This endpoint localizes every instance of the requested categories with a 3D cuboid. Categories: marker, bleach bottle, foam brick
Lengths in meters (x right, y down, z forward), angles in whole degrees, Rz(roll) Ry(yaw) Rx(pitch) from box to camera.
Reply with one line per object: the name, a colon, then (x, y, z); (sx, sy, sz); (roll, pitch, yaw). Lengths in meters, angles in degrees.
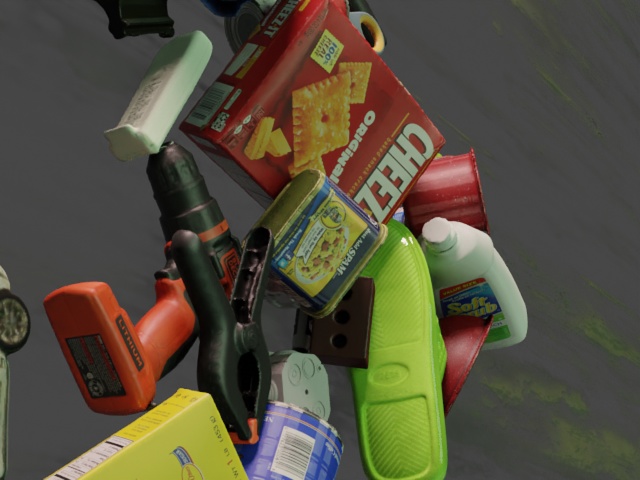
marker: (-0.014, 0.074, 1.000); (0.020, 0.020, 0.121); (38, 50, -43)
bleach bottle: (0.147, 0.045, 1.121); (0.250, 0.103, 0.068); (49, 36, -57)
foam brick: (0.021, 0.075, 0.983); (0.051, 0.053, 0.078); (71, 24, -75)

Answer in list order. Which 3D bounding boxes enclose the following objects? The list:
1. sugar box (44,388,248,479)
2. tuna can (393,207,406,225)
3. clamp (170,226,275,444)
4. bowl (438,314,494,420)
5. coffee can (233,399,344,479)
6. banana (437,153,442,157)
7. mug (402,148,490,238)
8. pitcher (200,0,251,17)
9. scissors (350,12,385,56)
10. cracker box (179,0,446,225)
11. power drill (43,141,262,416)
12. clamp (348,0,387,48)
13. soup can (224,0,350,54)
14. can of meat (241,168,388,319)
sugar box: (-0.133, 0.184, 0.716); (0.175, 0.048, 0.093); (-33, 108, -35)
tuna can: (0.102, 0.004, 1.181); (0.086, 0.034, 0.086); (24, 60, -50)
clamp: (-0.062, 0.067, 0.820); (0.120, 0.039, 0.171); (-19, 105, -54)
bowl: (0.117, 0.136, 1.096); (0.055, 0.162, 0.162); (28, 42, 5)
coffee can: (-0.047, 0.211, 0.832); (0.102, 0.103, 0.140); (50, 42, -34)
banana: (0.081, -0.097, 1.187); (0.197, 0.037, 0.069); (30, 41, -49)
mug: (0.127, -0.050, 1.117); (0.117, 0.081, 0.093); (-92, 168, -49)
pitcher: (-0.060, -0.317, 0.929); (0.145, 0.149, 0.242); (44, 29, -17)
scissors: (0.018, -0.244, 1.101); (0.201, 0.016, 0.096); (59, 37, -28)
cracker box: (0.001, -0.096, 0.970); (0.164, 0.072, 0.213); (-54, 129, -9)
power drill: (-0.124, 0.033, 0.818); (0.187, 0.057, 0.184); (-40, 113, -53)
clamp: (0.012, -0.319, 1.155); (0.209, 0.036, 0.164); (28, 56, -50)
soup can: (-0.031, -0.207, 1.005); (0.102, 0.069, 0.068); (-27, 102, -37)
can of meat: (-0.006, 0.001, 0.911); (0.083, 0.058, 0.102); (42, 81, -27)
